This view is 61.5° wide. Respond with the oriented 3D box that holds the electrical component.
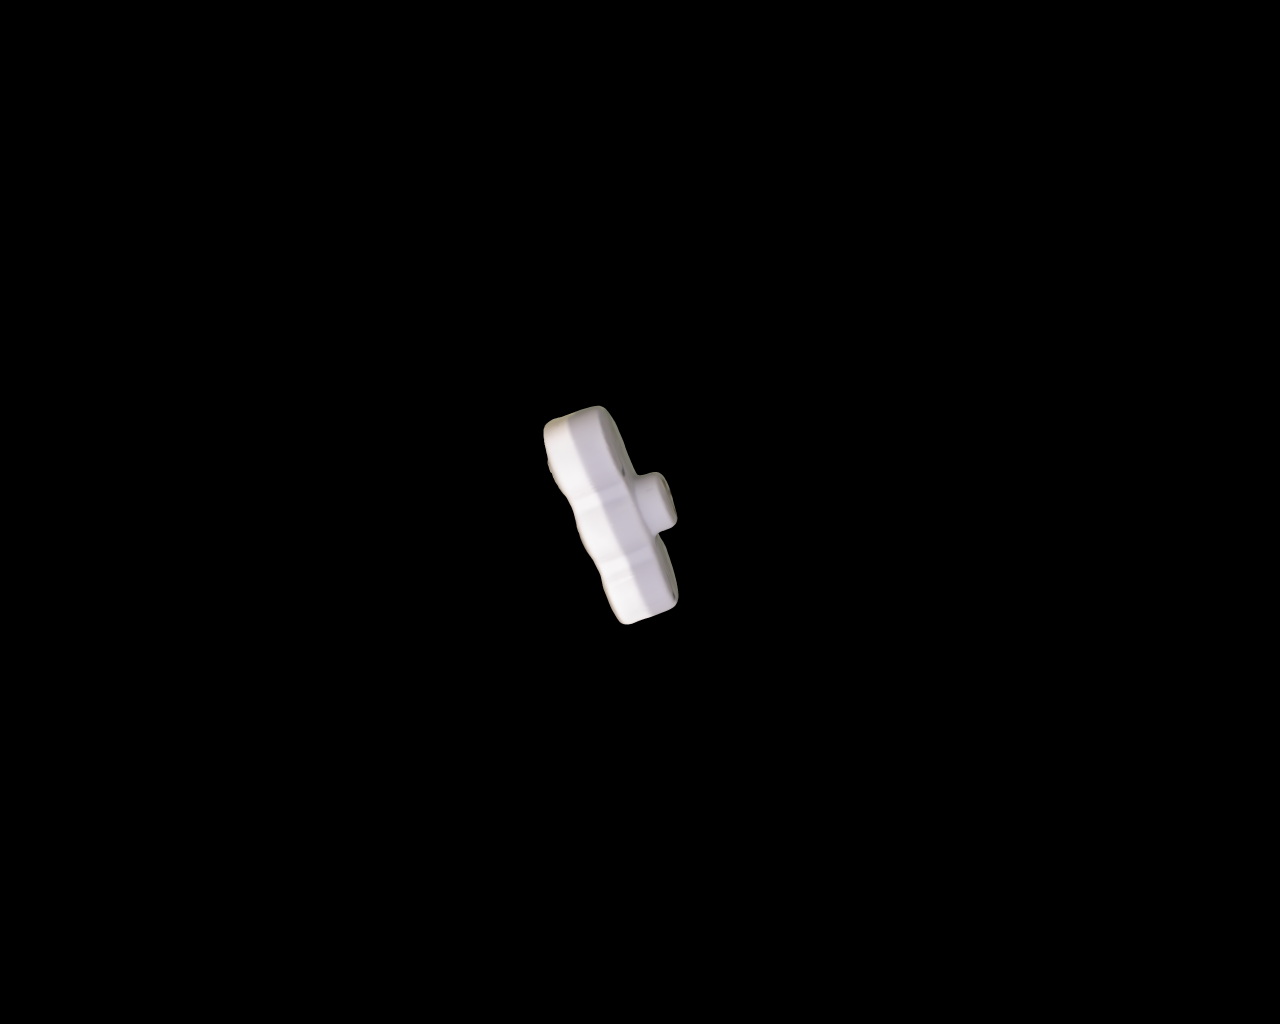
[{"bbox_3d":[0.001,-0.003,0.650,0.074,0.138,0.052,-19,20,7],"label":"electrical component"}]
